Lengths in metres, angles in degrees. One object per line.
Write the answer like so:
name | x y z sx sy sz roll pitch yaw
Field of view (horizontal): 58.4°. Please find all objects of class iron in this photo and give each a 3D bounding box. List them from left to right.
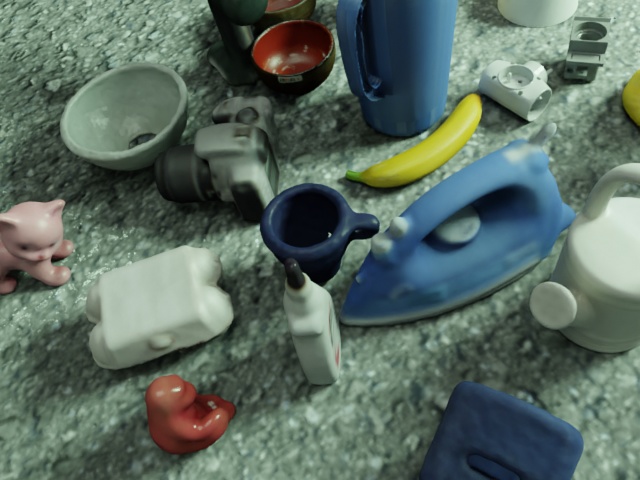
iron | 0.122 -0.012 0.551 0.258 0.142 0.118 -30 57 -9

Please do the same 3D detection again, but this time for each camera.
camera | -0.122 -0.101 0.677 0.136 0.101 0.143 -5 57 7

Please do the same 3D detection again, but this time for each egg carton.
egg carton | -0.166 0.071 0.593 0.150 0.069 0.107 -20 56 -3

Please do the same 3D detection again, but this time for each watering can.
watering can | 0.252 0.018 0.476 0.100 0.194 0.173 27 66 25

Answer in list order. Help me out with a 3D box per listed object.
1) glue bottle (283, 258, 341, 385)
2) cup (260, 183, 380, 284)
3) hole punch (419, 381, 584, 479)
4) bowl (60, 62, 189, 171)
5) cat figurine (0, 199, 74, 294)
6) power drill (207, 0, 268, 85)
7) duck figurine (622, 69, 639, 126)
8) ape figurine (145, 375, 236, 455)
glue bottle | -0.009 0.065 0.506 0.037 0.173 0.078 -8 57 6
cup | 0.005 0.002 0.591 0.117 0.095 0.091 -1 57 10
hole punch | 0.142 0.181 0.454 0.108 0.091 0.101 21 64 22
bowl | -0.241 -0.148 0.745 0.167 0.075 0.167 -5 57 7
cat figurine | -0.336 0.000 0.641 0.127 0.118 0.067 -10 56 4
power drill | -0.136 -0.321 0.757 0.076 0.209 0.229 -34 58 -12
duck figurine | 0.392 -0.181 0.644 0.077 0.086 0.104 2 58 12
ape figurine | -0.127 0.152 0.521 0.076 0.092 0.077 -35 58 -12
